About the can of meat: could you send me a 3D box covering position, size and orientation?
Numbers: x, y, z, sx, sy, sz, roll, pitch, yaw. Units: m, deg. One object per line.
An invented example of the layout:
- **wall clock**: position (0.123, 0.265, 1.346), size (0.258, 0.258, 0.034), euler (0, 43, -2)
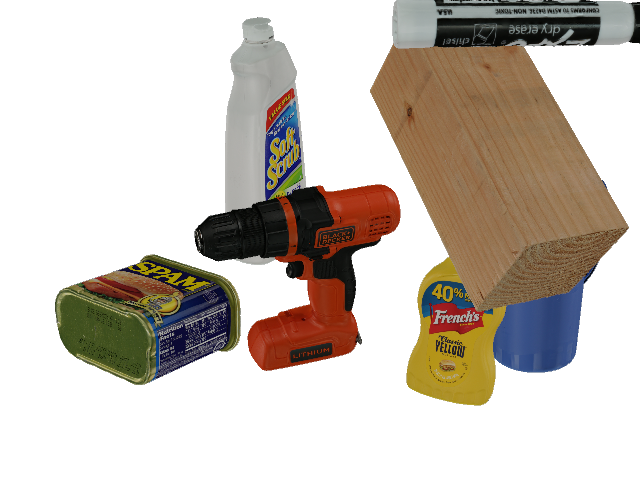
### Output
- **can of meat**: position (-0.121, 0.054, 0.741), size (0.102, 0.057, 0.083), euler (16, 24, 36)

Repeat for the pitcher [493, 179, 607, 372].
- **pitcher**: position (0.274, 0.033, 1.318), size (0.149, 0.243, 0.144), euler (3, 24, 15)

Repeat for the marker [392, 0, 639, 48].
- **marker**: position (0.089, -0.085, 0.420), size (0.121, 0.020, 0.020), euler (-1, 0, -2)

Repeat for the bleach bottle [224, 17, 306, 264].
- **bleach bottle**: position (-0.064, -0.107, 1.132), size (0.068, 0.251, 0.102), euler (17, 32, 35)

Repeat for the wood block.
- **wood block**: position (0.125, -0.063, 0.792), size (0.090, 0.206, 0.091), euler (-9, -29, -25)

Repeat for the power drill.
- **power drill**: position (-0.024, 0.036, 0.967), size (0.184, 0.188, 0.057), euler (-9, 46, -17)

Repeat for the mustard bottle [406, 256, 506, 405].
- **mustard bottle**: position (0.154, 0.080, 1.173), size (0.096, 0.192, 0.058), euler (12, 15, 21)
